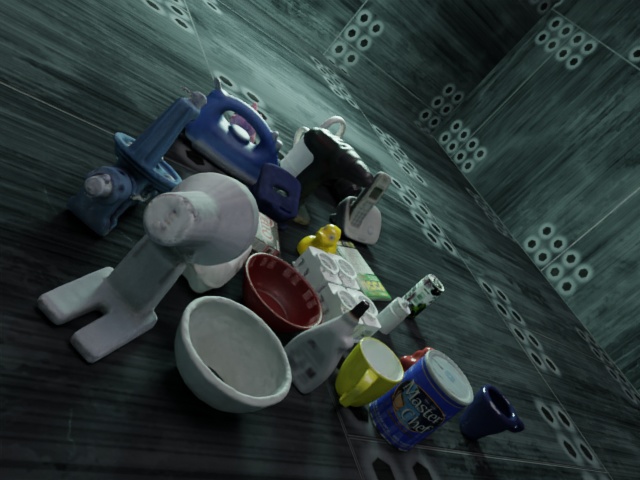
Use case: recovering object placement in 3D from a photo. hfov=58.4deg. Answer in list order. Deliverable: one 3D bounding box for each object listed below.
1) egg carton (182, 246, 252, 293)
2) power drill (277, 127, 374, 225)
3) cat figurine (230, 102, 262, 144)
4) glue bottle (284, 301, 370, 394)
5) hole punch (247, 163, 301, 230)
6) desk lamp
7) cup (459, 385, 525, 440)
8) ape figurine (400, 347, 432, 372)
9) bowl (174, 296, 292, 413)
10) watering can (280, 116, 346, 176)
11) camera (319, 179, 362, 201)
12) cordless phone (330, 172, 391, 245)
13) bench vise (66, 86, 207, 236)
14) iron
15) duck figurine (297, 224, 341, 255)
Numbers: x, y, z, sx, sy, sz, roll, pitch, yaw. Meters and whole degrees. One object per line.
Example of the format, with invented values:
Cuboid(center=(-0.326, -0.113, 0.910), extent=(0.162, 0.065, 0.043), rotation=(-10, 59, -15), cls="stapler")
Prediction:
Cuboid(center=(-0.172, 0.019, 0.896), extent=(0.107, 0.069, 0.150), rotation=(42, 22, -4), cls="egg carton")
Cuboid(center=(0.003, -0.137, 1.281), extent=(0.076, 0.208, 0.229), rotation=(17, 34, -47), cls="power drill")
Cuboid(center=(-0.171, -0.269, 1.341), extent=(0.067, 0.117, 0.128), rotation=(43, 22, 0), cls="cat figurine")
Cuboid(center=(0.013, 0.148, 0.843), extent=(0.078, 0.173, 0.037), rotation=(50, 23, 16), cls="glue bottle")
Cuboid(center=(-0.091, -0.091, 1.197), extent=(0.109, 0.091, 0.101), rotation=(28, 27, -33), cls="hole punch")
Cuboid(center=(-0.186, 0.017, 0.686), extent=(0.118, 0.213, 0.203), rotation=(45, 22, 3), cls="desk lamp")
Cuboid(center=(0.329, 0.352, 1.115), extent=(0.118, 0.095, 0.091), rotation=(39, 23, -10), cls="cup")
Cuboid(center=(0.188, 0.239, 1.083), extent=(0.078, 0.092, 0.076), rotation=(37, 23, -16), cls="ape figurine")
Cuboid(center=(-0.122, 0.157, 0.729), extent=(0.168, 0.074, 0.167), rotation=(36, 24, -18), cls="bowl")
Cuboid(center=(0.000, -0.229, 1.457), extent=(0.173, 0.193, 0.101), rotation=(46, 22, 6), cls="watering can")
Cuboid(center=(0.058, -0.173, 1.577), extent=(0.144, 0.100, 0.136), rotation=(14, 36, -50), cls="camera")
Cuboid(center=(0.130, -0.080, 1.425), extent=(0.148, 0.185, 0.094), rotation=(15, 35, -49), cls="cordless phone")
Cuboid(center=(-0.240, -0.109, 0.809), extent=(0.122, 0.219, 0.207), rotation=(34, 24, -21), cls="bench vise")
Cuboid(center=(-0.168, -0.224, 1.235), extent=(0.259, 0.141, 0.118), rotation=(35, 24, -19), cls="iron")
Cuboid(center=(0.011, 0.004, 1.207), extent=(0.077, 0.086, 0.105), rotation=(53, 24, 22), cls="duck figurine")
